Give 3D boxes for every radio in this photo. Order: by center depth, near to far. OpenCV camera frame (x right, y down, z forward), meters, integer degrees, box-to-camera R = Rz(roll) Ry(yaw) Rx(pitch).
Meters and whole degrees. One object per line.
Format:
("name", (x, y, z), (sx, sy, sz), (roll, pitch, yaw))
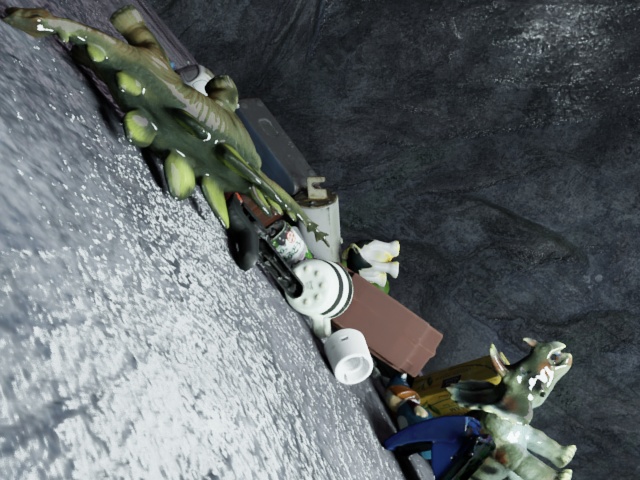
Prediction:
("radio", (-0.110, -0.148, 1.004), (0.073, 0.131, 0.229), (-25, 74, -46))

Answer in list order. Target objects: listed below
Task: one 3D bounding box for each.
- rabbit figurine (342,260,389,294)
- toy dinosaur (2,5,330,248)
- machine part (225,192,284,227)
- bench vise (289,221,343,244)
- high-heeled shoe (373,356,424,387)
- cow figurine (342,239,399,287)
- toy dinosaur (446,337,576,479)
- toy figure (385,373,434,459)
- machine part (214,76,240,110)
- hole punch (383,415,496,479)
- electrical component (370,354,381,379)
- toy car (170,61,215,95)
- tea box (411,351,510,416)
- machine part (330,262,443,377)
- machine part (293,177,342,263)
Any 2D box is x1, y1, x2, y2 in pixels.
("rabbit figurine", (0.078, 0.117, 1.364), (0.170, 0.121, 0.159), (35, 10, 1))
("toy dinosaur", (-0.129, -0.110, 0.624), (0.471, 0.105, 0.199), (28, 30, -53))
("machine part", (-0.129, -0.087, 0.842), (0.179, 0.056, 0.179), (51, 4, -5))
("bench vise", (-0.004, 0.010, 1.119), (0.223, 0.129, 0.241), (65, 12, -58))
("high-heeled shoe", (0.142, 0.236, 1.025), (0.145, 0.086, 0.249), (50, 11, -53))
("cow figurine", (0.080, 0.044, 0.980), (0.167, 0.098, 0.068), (121, -24, -72))
("toy dinosaur", (0.250, 0.317, 0.808), (0.192, 0.131, 0.404), (35, -47, 21))
("toy figure", (0.141, 0.266, 0.840), (0.058, 0.064, 0.155), (20, 19, -29))
("machine part", (-0.210, -0.256, 0.929), (0.039, 0.139, 0.084), (116, -30, -47))
("hole punch", (0.150, 0.259, 0.666), (0.092, 0.116, 0.142), (46, -2, 37))
("electrical component", (0.071, 0.197, 0.933), (0.063, 0.021, 0.094), (49, 6, -46))
("toy car", (-0.202, -0.220, 0.826), (0.109, 0.103, 0.162), (50, 3, -34))
("tea box", (0.242, 0.260, 0.884), (0.098, 0.170, 0.068), (54, 32, -10))
("machine part", (0.084, 0.126, 0.860), (0.201, 0.087, 0.201), (33, -4, 5))
("machine part", (-0.002, -0.003, 0.956), (0.079, 0.079, 0.242), (-122, -159, -53))
